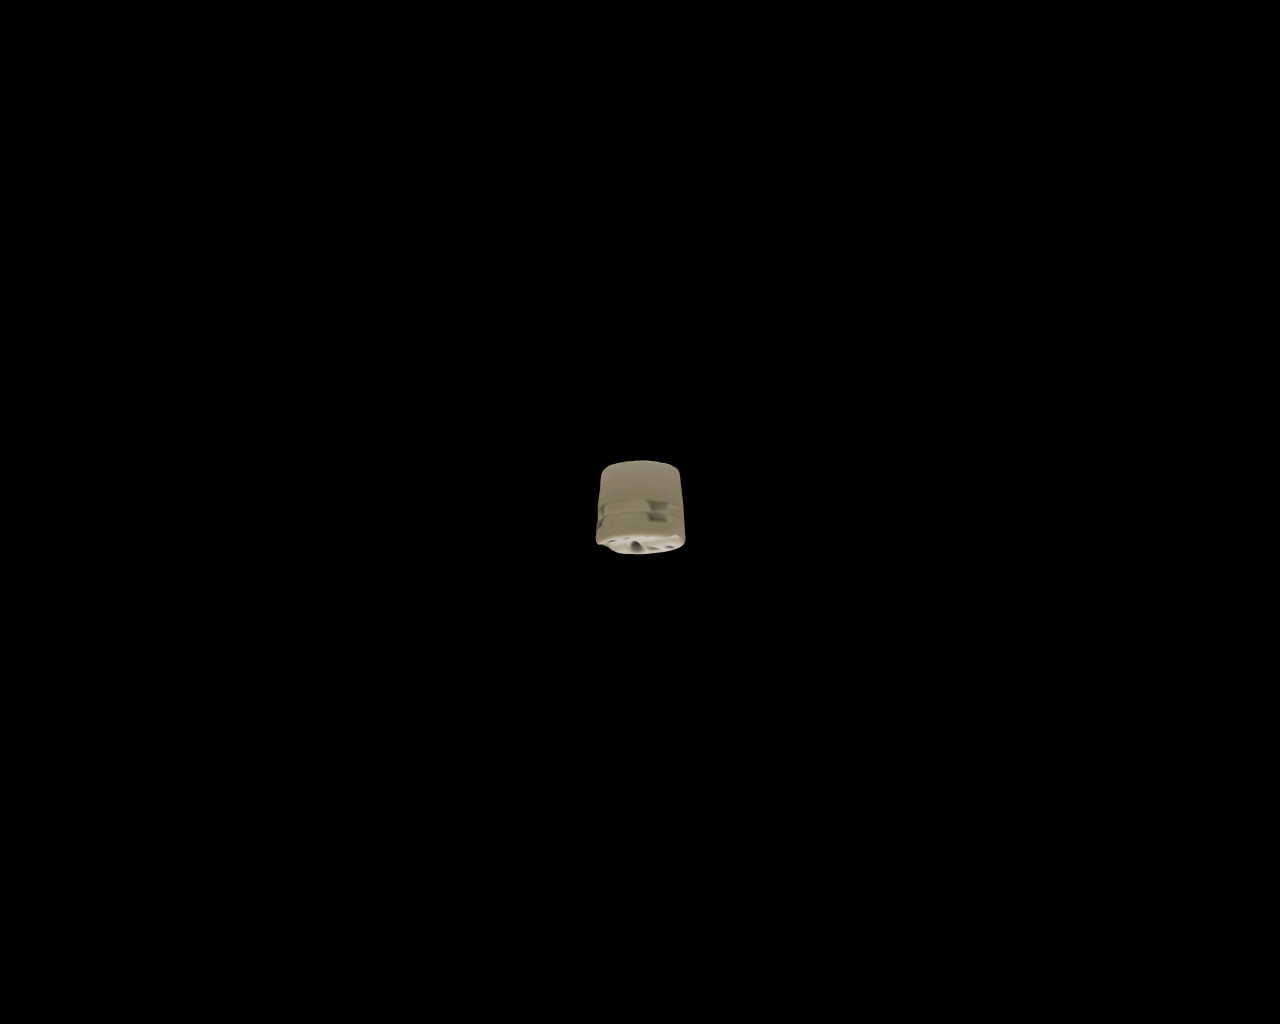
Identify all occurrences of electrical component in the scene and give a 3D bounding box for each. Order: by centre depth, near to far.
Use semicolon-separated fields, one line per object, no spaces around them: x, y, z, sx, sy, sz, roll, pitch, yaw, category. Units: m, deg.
0.001;-0.003;0.650;0.055;0.047;0.055;0;-14;0;electrical component
